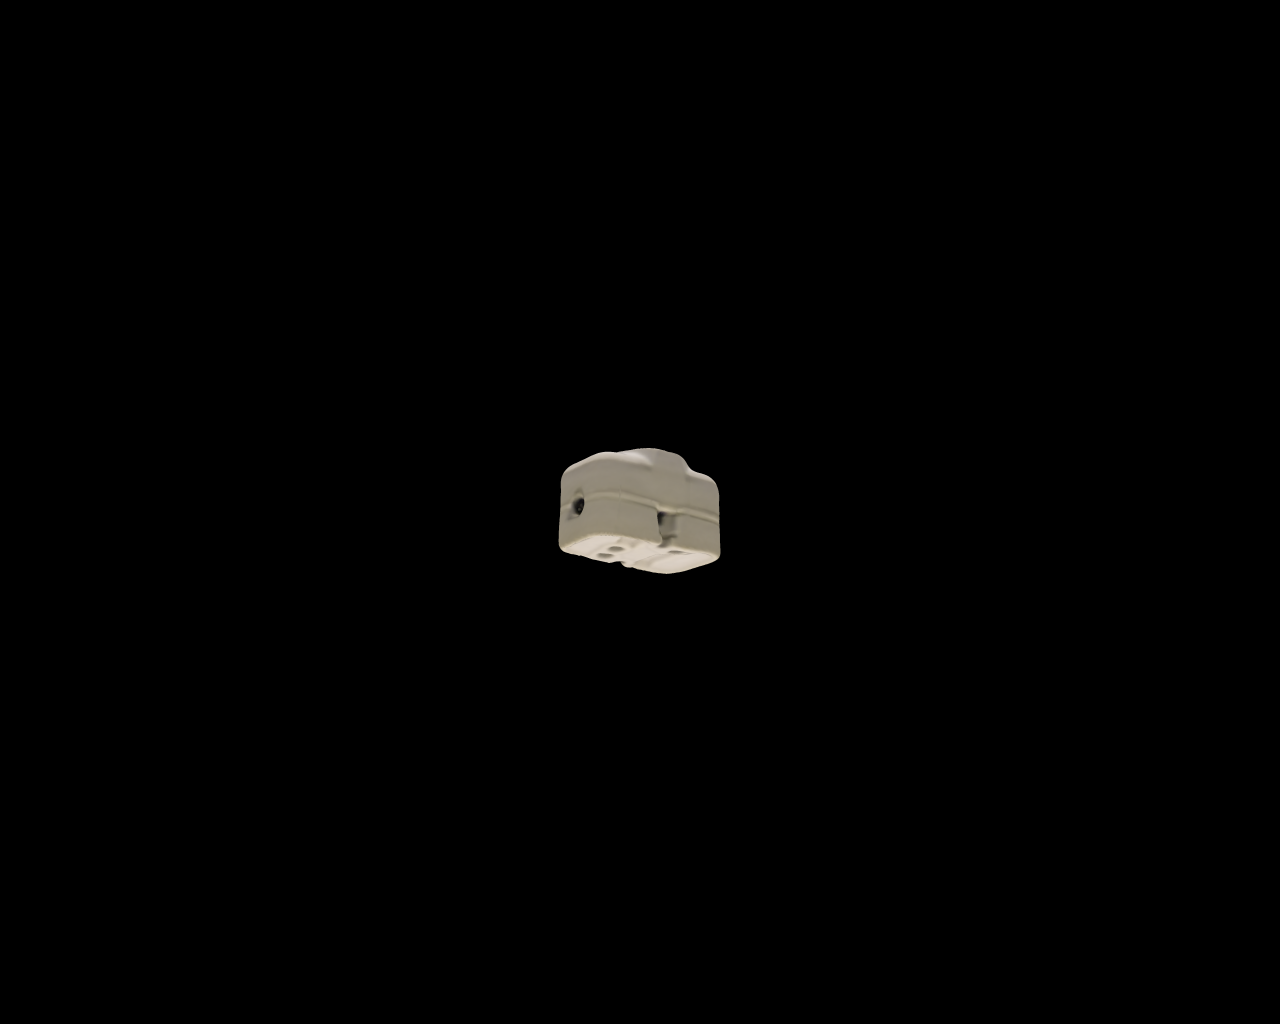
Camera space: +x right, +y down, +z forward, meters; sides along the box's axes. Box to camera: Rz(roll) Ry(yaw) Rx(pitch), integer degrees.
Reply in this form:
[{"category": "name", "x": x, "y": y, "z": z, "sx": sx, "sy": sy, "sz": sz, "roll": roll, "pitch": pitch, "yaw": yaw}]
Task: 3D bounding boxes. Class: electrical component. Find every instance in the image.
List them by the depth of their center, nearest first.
[{"category": "electrical component", "x": 0.001, "y": -0.003, "z": 0.650, "sx": 0.095, "sy": 0.059, "sz": 0.053, "roll": 13, "pitch": -22, "yaw": -36}]
